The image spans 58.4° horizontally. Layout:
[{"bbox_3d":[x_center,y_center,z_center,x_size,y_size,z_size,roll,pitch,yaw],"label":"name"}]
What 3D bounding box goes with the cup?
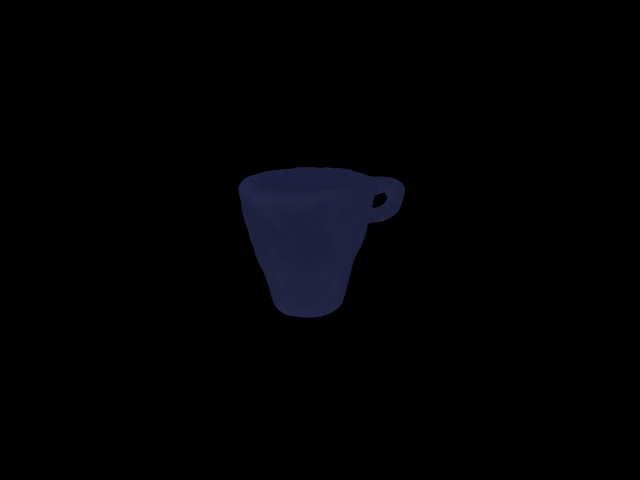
[{"bbox_3d":[0.004,0.001,0.400,0.118,0.095,0.091,-7,19,-20],"label":"cup"}]
